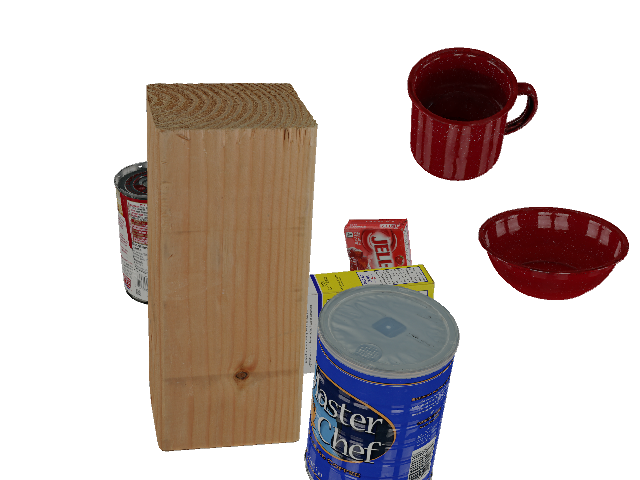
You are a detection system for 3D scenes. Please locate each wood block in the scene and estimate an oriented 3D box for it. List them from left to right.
[{"bbox_3d":[-0.059,0.015,0.650,0.090,0.206,0.090,-2,25,-12],"label":"wood block"}]

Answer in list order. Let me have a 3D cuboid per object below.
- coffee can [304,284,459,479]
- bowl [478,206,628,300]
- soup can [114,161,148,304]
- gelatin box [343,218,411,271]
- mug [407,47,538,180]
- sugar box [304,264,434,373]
[{"bbox_3d":[0.044,0.119,0.806,0.103,0.140,0.103,4,33,-3],"label":"coffee can"},{"bbox_3d":[0.253,0.020,1.175,0.162,0.055,0.162,-1,27,0],"label":"bowl"},{"bbox_3d":[-0.132,-0.006,0.879,0.068,0.102,0.068,0,28,0],"label":"soup can"},{"bbox_3d":[0.071,0.018,1.291,0.073,0.089,0.030,1,30,17],"label":"gelatin box"},{"bbox_3d":[0.132,-0.109,0.930,0.117,0.093,0.081,-12,-36,-7],"label":"mug"},{"bbox_3d":[0.018,0.078,1.035,0.176,0.093,0.048,-3,28,-10],"label":"sugar box"}]
